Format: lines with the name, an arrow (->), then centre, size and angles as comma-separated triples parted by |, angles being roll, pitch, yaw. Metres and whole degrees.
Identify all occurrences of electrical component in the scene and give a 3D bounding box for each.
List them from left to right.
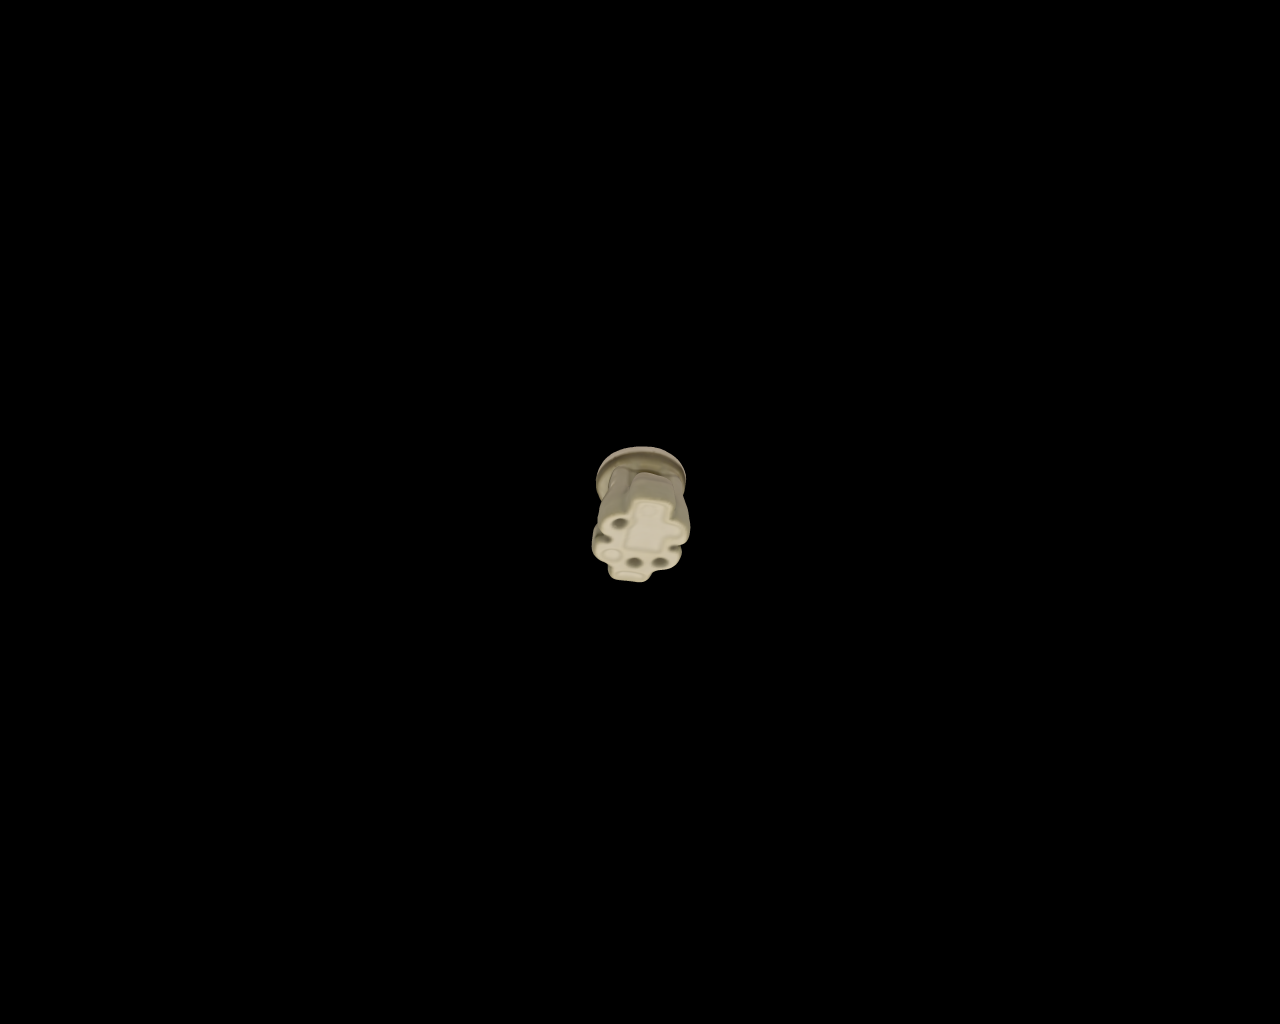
electrical component -> 0.001, -0.003, 0.650 | 0.058, 0.057, 0.078 | 8, -43, -8
